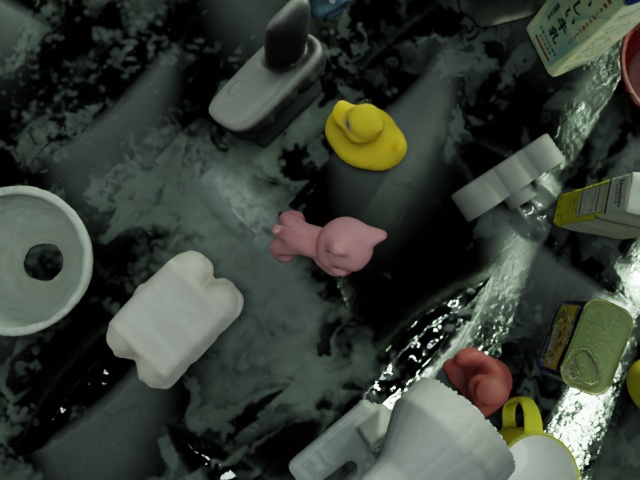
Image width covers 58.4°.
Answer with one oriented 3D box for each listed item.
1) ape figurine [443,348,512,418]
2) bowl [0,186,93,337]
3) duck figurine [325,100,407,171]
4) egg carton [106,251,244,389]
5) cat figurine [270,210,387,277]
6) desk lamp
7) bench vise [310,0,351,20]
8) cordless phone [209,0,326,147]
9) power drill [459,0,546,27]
[{"bbox_3d":[0.185,0.163,0.646,0.076,0.092,0.078,4,85,0],"label":"ape figurine"},{"bbox_3d":[-0.334,0.025,0.660,0.167,0.074,0.167,0,85,-1],"label":"bowl"},{"bbox_3d":[0.056,-0.128,0.672,0.104,0.086,0.077,30,86,2],"label":"duck figurine"},{"bbox_3d":[-0.167,0.090,0.659,0.107,0.069,0.150,42,86,3],"label":"egg carton"},{"bbox_3d":[0.006,0.002,0.644,0.128,0.117,0.067,14,85,1],"label":"cat figurine"},{"bbox_3d":[0.072,0.233,0.578,0.203,0.213,0.118,-39,86,-3],"label":"desk lamp"},{"bbox_3d":[-0.041,-0.364,0.623,0.207,0.219,0.121,41,86,3],"label":"bench vise"},{"bbox_3d":[-0.062,-0.188,0.626,0.094,0.185,0.147,40,86,3],"label":"cordless phone"},{"bbox_3d":[0.238,-0.324,0.629,0.229,0.208,0.076,-15,85,-2],"label":"power drill"}]
